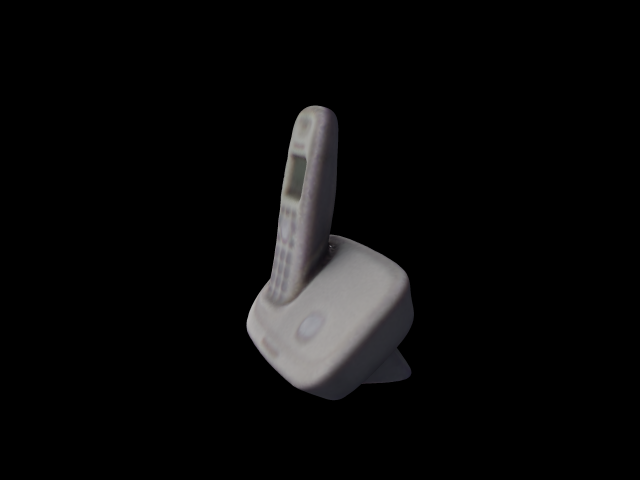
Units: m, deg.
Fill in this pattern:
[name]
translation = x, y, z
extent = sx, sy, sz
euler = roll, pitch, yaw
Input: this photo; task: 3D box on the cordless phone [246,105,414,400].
[cordless phone]
translation = 0.004, 0.001, 0.400
extent = 0.094, 0.185, 0.147
euler = -7, 15, -26
